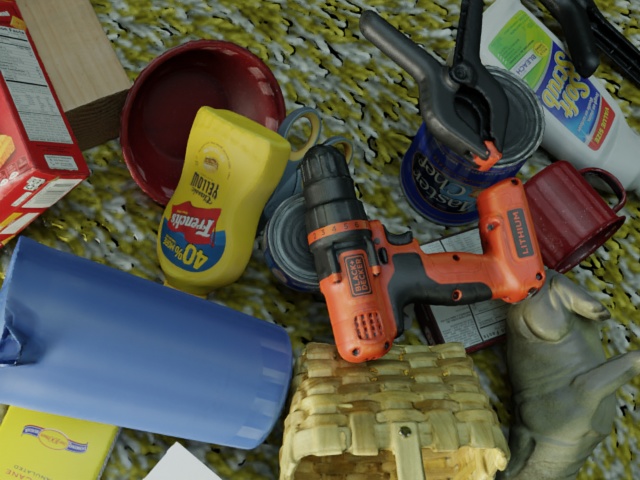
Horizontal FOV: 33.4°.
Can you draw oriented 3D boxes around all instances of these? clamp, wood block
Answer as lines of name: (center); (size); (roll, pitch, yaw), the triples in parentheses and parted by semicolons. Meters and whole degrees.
clamp: (0.104, -0.140, 0.920); (0.120, 0.039, 0.171); (-10, 71, -11)
wood block: (-0.259, -0.191, 1.008); (0.090, 0.091, 0.206); (-24, 75, -17)
clamp: (0.263, -0.235, 1.107); (0.164, 0.036, 0.210); (-8, 59, -52)

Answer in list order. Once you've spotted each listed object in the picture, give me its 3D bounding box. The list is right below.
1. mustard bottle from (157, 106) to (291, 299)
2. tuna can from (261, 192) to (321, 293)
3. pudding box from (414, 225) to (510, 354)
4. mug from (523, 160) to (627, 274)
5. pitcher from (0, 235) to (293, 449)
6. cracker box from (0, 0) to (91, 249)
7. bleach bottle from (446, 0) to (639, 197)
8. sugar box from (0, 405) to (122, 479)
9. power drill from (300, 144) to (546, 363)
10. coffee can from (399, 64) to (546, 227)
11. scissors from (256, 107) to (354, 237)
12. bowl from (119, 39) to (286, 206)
mustard bottle: (-0.097, -0.015, 0.947); (0.096, 0.058, 0.192); (30, 105, 33)
tuna can: (-0.006, 0.001, 0.919); (0.086, 0.034, 0.086); (2, 77, -9)
pudding box: (0.134, 0.050, 1.006); (0.090, 0.039, 0.113); (-17, 75, -18)
mug: (0.240, -0.028, 1.025); (0.117, 0.093, 0.081); (-34, 73, -11)
pitcher: (-0.153, 0.089, 0.879); (0.242, 0.145, 0.149); (18, 51, -18)
cracker box: (-0.312, -0.105, 0.929); (0.164, 0.072, 0.214); (-34, 74, 27)
bleach bottle: (0.252, -0.137, 1.086); (0.251, 0.068, 0.102); (42, 68, 5)
sugar box: (-0.239, 0.213, 0.879); (0.093, 0.048, 0.176); (21, 66, -1)
power drill: (0.083, -0.002, 0.891); (0.187, 0.057, 0.184); (-10, 80, -13)
coffee can: (0.139, -0.085, 1.004); (0.102, 0.140, 0.103); (3, 69, -8)
scissors: (-0.050, -0.048, 1.000); (0.201, 0.016, 0.096); (-38, 124, -21)
bowl: (-0.115, -0.110, 0.993); (0.161, 0.055, 0.162); (-9, 112, -24)
